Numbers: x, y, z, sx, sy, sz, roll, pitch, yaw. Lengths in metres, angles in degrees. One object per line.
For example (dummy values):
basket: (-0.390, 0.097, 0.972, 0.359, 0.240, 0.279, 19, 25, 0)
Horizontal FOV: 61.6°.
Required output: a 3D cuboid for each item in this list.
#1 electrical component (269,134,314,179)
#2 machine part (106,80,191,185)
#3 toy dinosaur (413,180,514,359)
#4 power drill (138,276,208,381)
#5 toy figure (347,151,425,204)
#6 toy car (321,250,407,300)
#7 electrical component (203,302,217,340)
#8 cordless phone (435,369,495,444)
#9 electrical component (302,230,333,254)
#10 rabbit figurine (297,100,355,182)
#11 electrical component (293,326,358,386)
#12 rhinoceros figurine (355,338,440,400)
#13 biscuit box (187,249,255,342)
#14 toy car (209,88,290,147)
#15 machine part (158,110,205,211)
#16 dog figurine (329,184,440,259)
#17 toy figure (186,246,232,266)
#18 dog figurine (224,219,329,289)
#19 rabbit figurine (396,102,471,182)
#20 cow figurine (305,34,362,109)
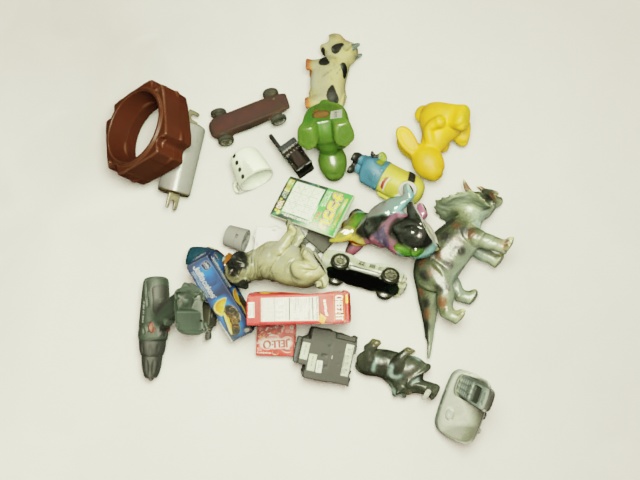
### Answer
electrical component: (-0.067, -0.206, 1.258, 0.048, 0.075, 0.119, -35, 79, -1)
machine part: (-0.397, -0.245, 1.228, 0.201, 0.087, 0.201, -22, 68, 27)
toy dinosaur: (0.283, 0.045, 1.186, 0.192, 0.131, 0.404, 36, 90, 20)
power drill: (-0.331, 0.185, 1.180, 0.086, 0.207, 0.232, 6, 71, -38)
toy figure: (0.155, -0.144, 1.231, 0.180, 0.082, 0.089, 32, 59, 13)
toy car: (0.097, 0.077, 1.207, 0.202, 0.073, 0.056, 15, 47, 5)
electrical component: (-0.276, 0.171, 1.225, 0.078, 0.045, 0.102, 7, 86, 38)
cordless phone: (0.311, 0.352, 1.104, 0.089, 0.184, 0.146, 22, 84, 2)
electrical component: (-0.003, -0.004, 1.251, 0.063, 0.021, 0.094, 42, 87, 8)
rabbit figurine: (0.013, -0.219, 1.226, 0.121, 0.170, 0.159, -11, 41, 0)
electrical component: (0.009, 0.253, 1.191, 0.134, 0.058, 0.115, 15, 81, -3)
rhinoceros figurine: (0.172, 0.286, 1.177, 0.190, 0.073, 0.112, 21, 83, 6)
biscuit box: (-0.216, 0.122, 1.194, 0.059, 0.063, 0.202, -28, 101, 11)
toy car: (-0.169, -0.293, 1.285, 0.202, 0.053, 0.089, -20, 71, 4)
machine part: (-0.327, -0.190, 1.268, 0.079, 0.079, 0.243, 12, 84, 5)
dog figurine: (0.132, -0.010, 1.170, 0.219, 0.108, 0.192, -29, 47, 23)
toy figure: (-0.230, 0.052, 1.242, 0.155, 0.058, 0.064, 13, 89, 0)
dog figurine: (-0.096, 0.072, 1.157, 0.190, 0.121, 0.172, -36, 61, 5)
rabbit figurine: (0.252, -0.221, 1.216, 0.162, 0.122, 0.173, 15, 84, 10)
cow figurine: (0.032, -0.396, 1.272, 0.127, 0.085, 0.195, 1, 80, 10)
